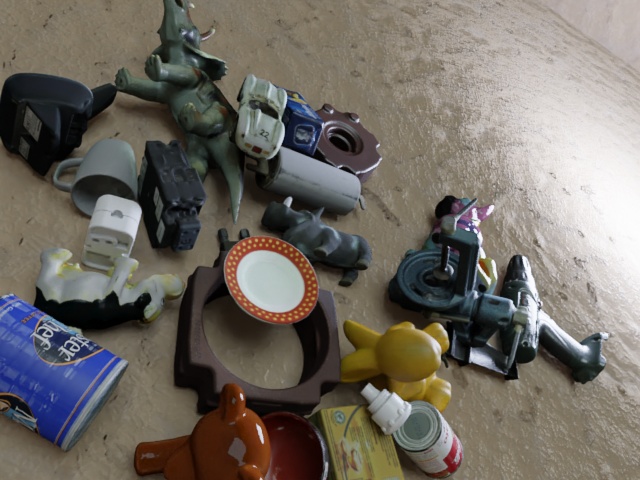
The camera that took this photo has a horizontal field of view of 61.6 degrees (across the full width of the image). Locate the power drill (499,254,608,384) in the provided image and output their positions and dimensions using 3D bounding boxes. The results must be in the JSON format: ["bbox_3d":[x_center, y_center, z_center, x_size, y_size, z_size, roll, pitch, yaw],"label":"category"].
[{"bbox_3d":[0.425,0.151,0.992,0.207,0.086,0.232,37,47,-6],"label":"power drill"}]

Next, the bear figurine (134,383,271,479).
[{"bbox_3d":[-0.114,0.220,0.508,0.132,0.195,0.120,-13,65,-16],"label":"bear figurine"}]

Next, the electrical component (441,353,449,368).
[{"bbox_3d":[0.158,0.186,0.828,0.078,0.045,0.102,15,40,18],"label":"electrical component"}]

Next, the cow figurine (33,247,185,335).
[{"bbox_3d":[-0.250,0.071,0.643,0.167,0.068,0.098,10,63,-17],"label":"cow figurine"}]

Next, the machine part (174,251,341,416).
[{"bbox_3d":[-0.080,0.126,0.698,0.201,0.087,0.201,13,52,-23],"label":"machine part"}]

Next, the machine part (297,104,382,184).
[{"bbox_3d":[0.034,-0.179,1.026,0.179,0.056,0.179,16,51,-20],"label":"machine part"}]

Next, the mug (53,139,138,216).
[{"bbox_3d":[-0.304,-0.091,0.744,0.110,0.080,0.107,1,43,-8],"label":"mug"}]

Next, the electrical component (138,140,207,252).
[{"bbox_3d":[-0.205,-0.053,0.740,0.058,0.115,0.134,-10,62,-32],"label":"electrical component"}]

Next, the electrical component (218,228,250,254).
[{"bbox_3d":[-0.119,0.024,0.798,0.063,0.021,0.094,-1,58,-32],"label":"electrical component"}]

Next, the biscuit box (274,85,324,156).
[{"bbox_3d":[-0.051,-0.214,0.941,0.059,0.062,0.203,13,23,-23],"label":"biscuit box"}]

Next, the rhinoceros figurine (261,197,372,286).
[{"bbox_3d":[-0.002,-0.003,0.854,0.190,0.073,0.112,23,49,-15],"label":"rhinoceros figurine"}]

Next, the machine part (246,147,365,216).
[{"bbox_3d":[-0.018,-0.098,0.898,0.243,0.079,0.079,15,49,-33],"label":"machine part"}]

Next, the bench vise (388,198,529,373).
[{"bbox_3d":[0.210,0.063,0.813,0.224,0.240,0.129,23,52,28],"label":"bench vise"}]

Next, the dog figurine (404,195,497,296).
[{"bbox_3d":[0.270,0.009,0.991,0.191,0.108,0.219,48,43,11],"label":"dog figurine"}]

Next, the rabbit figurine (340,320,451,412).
[{"bbox_3d":[0.106,0.151,0.714,0.162,0.173,0.122,13,74,5],"label":"rabbit figurine"}]

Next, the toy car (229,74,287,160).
[{"bbox_3d":[-0.092,-0.196,0.833,0.073,0.056,0.202,21,40,-19],"label":"toy car"}]

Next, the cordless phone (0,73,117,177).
[{"bbox_3d":[-0.337,-0.186,0.739,0.088,0.146,0.184,44,48,-6],"label":"cordless phone"}]

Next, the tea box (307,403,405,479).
[{"bbox_3d":[0.045,0.293,0.655,0.098,0.068,0.170,7,52,-30],"label":"tea box"}]

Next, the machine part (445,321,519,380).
[{"bbox_3d":[0.267,0.189,0.895,0.139,0.039,0.084,28,41,-7],"label":"machine part"}]

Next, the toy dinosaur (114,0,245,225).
[{"bbox_3d":[-0.187,-0.201,0.871,0.192,0.131,0.405,-18,78,-53],"label":"toy dinosaur"}]
